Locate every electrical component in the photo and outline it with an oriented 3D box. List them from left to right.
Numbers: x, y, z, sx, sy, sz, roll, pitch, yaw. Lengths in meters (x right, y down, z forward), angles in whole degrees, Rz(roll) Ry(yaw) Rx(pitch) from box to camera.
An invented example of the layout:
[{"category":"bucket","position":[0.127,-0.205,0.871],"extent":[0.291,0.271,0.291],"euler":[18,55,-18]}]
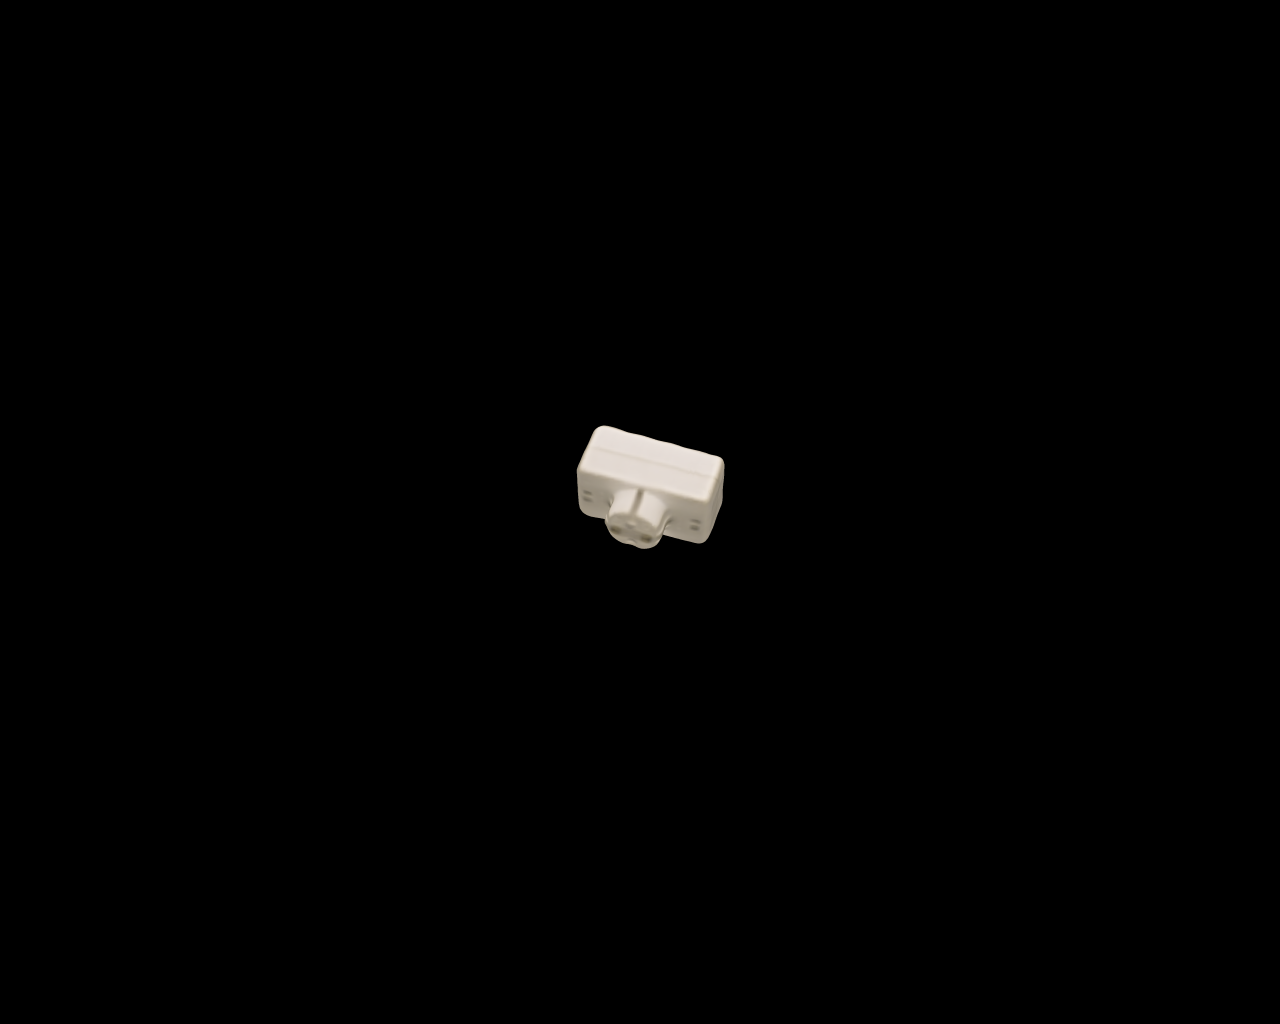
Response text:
[{"category":"electrical component","position":[0.001,-0.003,0.650],"extent":[0.083,0.076,0.047],"euler":[15,-35,11]}]
